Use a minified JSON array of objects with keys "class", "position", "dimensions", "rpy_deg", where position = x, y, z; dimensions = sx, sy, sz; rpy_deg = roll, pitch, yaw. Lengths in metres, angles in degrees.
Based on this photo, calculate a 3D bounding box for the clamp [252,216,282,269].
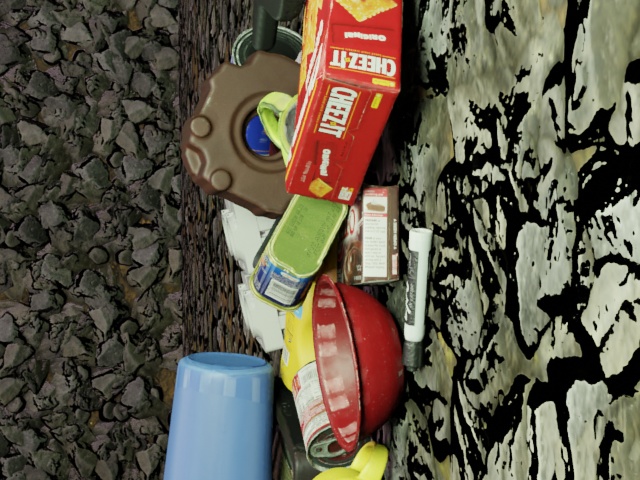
[{"class":"clamp","position":[-0.033,-0.019,1.229],"dimensions":[0.120,0.039,0.171],"rpy_deg":[100,-166,-69]}]

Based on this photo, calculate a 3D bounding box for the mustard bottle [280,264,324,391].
[{"class":"mustard bottle","position":[-0.010,0.072,1.196],"dimensions":[0.096,0.058,0.192],"rpy_deg":[-118,29,-68]}]

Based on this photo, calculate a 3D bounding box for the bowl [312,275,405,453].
[{"class":"bowl","position":[0.038,0.108,0.969],"dimensions":[0.162,0.055,0.162],"rpy_deg":[173,90,-78]}]

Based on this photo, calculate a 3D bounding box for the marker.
[{"class":"marker","position":[0.080,0.051,0.881],"dimensions":[0.020,0.020,0.121],"rpy_deg":[-131,42,-71]}]

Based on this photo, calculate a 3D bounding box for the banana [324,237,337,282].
[{"class":"banana","position":[0.026,0.072,1.080],"dimensions":[0.070,0.037,0.198],"rpy_deg":[141,127,-76]}]

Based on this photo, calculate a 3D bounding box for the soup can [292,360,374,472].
[{"class":"soup can","position":[0.011,0.177,1.085],"dimensions":[0.102,0.068,0.068],"rpy_deg":[-108,21,-54]}]

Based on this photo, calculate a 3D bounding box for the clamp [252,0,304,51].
[{"class":"clamp","position":[-0.056,-0.269,1.037],"dimensions":[0.210,0.036,0.164],"rpy_deg":[-159,50,-74]}]

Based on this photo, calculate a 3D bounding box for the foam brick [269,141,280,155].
[{"class":"foam brick","position":[-0.032,-0.084,1.299],"dimensions":[0.078,0.053,0.051],"rpy_deg":[-114,26,-63]}]

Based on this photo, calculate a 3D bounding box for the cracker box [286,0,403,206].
[{"class":"cracker box","position":[0.021,-0.165,0.933],"dimensions":[0.164,0.072,0.213],"rpy_deg":[110,168,-56]}]

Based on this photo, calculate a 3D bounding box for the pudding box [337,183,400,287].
[{"class":"pudding box","position":[0.043,-0.002,0.997],"dimensions":[0.114,0.039,0.090],"rpy_deg":[162,108,-76]}]

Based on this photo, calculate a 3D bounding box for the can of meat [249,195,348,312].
[{"class":"can of meat","position":[-0.019,0.006,1.002],"dimensions":[0.102,0.057,0.084],"rpy_deg":[-63,1,-28]}]

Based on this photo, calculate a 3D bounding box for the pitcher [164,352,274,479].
[{"class":"pitcher","position":[-0.110,0.253,1.203],"dimensions":[0.149,0.144,0.243],"rpy_deg":[-168,82,-65]}]

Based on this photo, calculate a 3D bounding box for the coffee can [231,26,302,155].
[{"class":"coffee can","position":[-0.068,-0.185,1.341],"dimensions":[0.140,0.102,0.103],"rpy_deg":[109,156,-57]}]
